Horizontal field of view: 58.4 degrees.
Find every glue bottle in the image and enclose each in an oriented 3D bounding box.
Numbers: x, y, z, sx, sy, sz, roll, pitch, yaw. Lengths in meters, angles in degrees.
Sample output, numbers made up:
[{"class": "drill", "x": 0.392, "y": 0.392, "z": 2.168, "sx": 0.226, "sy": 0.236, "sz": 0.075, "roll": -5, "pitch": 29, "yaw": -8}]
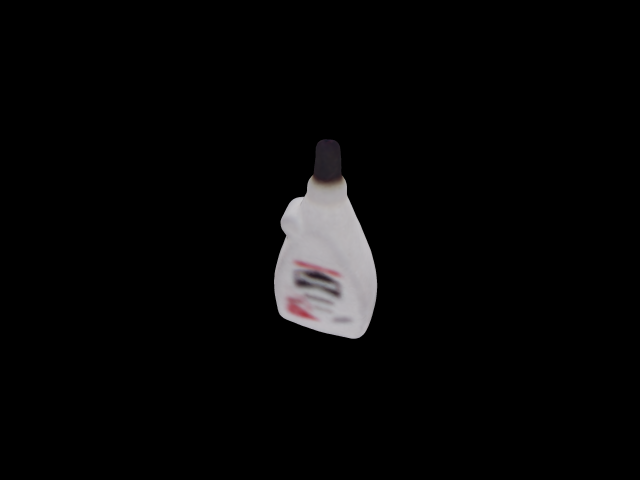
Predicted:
[{"class": "glue bottle", "x": 0.004, "y": 0.001, "z": 0.400, "sx": 0.078, "sy": 0.173, "sz": 0.037, "roll": 11, "pitch": 47, "yaw": 11}]
